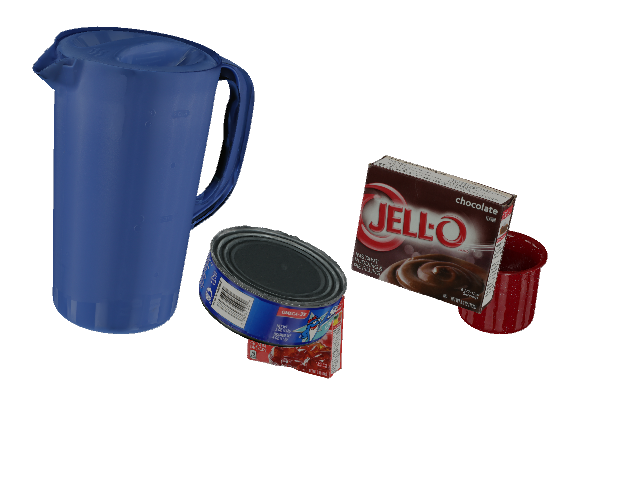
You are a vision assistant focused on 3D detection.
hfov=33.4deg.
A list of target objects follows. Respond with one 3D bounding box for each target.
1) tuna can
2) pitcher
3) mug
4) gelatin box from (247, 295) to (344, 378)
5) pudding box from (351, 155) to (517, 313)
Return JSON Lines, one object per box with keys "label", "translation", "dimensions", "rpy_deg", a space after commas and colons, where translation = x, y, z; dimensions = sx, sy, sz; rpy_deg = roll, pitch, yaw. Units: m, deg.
{"label": "tuna can", "translation": [-0.030, 0.027, 0.645], "dimensions": [0.086, 0.034, 0.086], "rpy_deg": [17, 26, -8]}
{"label": "pitcher", "translation": [-0.153, -0.050, 0.897], "dimensions": [0.149, 0.243, 0.145], "rpy_deg": [14, 23, 9]}
{"label": "mug", "translation": [0.187, 0.040, 1.142], "dimensions": [0.093, 0.081, 0.117], "rpy_deg": [-5, 30, -10]}
{"label": "gelatin box", "translation": [-0.024, 0.080, 0.977], "dimensions": [0.089, 0.073, 0.030], "rpy_deg": [11, 19, 25]}
{"label": "pudding box", "translation": [0.085, -0.006, 0.815], "dimensions": [0.114, 0.090, 0.039], "rpy_deg": [18, 26, 20]}
